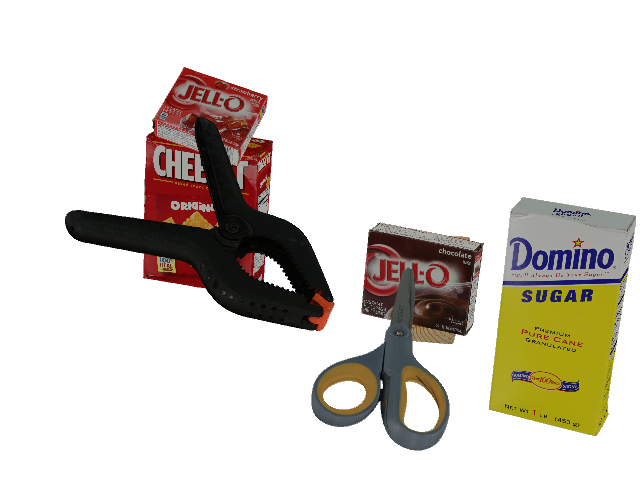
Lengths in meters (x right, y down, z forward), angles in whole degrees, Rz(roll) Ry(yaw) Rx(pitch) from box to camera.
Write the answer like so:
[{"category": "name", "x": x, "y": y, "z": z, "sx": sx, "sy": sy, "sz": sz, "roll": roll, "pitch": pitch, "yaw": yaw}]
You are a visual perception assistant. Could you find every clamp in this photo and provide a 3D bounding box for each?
[{"category": "clamp", "x": -0.083, "y": 0.003, "z": 0.835, "sx": 0.164, "sy": 0.210, "sz": 0.036, "roll": -36, "pitch": -20, "yaw": -33}]

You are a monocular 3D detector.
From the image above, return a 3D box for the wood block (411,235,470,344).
[{"category": "wood block", "x": 0.172, "y": 0.070, "z": 1.620, "sx": 0.091, "sy": 0.090, "sz": 0.206, "roll": 4, "pitch": 22, "yaw": 13}]

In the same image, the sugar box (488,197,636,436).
[{"category": "sugar box", "x": 0.191, "y": 0.060, "z": 0.851, "sx": 0.093, "sy": 0.176, "sz": 0.048, "roll": 10, "pitch": 23, "yaw": 23}]

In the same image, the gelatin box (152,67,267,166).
[{"category": "gelatin box", "x": -0.105, "y": -0.119, "z": 1.014, "sx": 0.089, "sy": 0.073, "sz": 0.030, "roll": 21, "pitch": -34, "yaw": 5}]

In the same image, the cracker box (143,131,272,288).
[{"category": "cracker box", "x": -0.158, "y": -0.040, "z": 1.479, "sx": 0.164, "sy": 0.214, "sz": 0.072, "roll": 10, "pitch": 23, "yaw": 11}]

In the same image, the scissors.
[{"category": "scissors", "x": 0.035, "y": 0.072, "z": 0.728, "sx": 0.096, "sy": 0.016, "sz": 0.202, "roll": 1, "pitch": 30, "yaw": -8}]

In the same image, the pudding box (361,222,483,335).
[{"category": "pudding box", "x": 0.100, "y": 0.037, "z": 1.061, "sx": 0.114, "sy": 0.090, "sz": 0.039, "roll": 10, "pitch": 21, "yaw": 18}]
